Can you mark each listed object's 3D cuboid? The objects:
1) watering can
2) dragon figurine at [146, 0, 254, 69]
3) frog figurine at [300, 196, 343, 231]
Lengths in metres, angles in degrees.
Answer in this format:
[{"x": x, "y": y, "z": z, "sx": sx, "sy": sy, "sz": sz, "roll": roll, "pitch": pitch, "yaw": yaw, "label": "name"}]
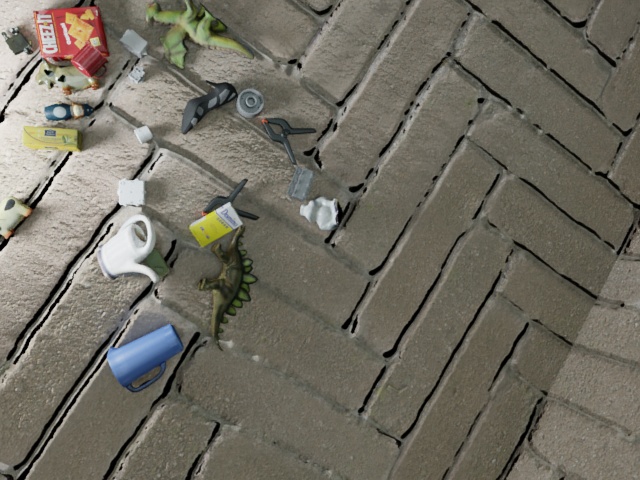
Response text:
[{"x": -0.650, "y": 0.058, "z": 1.757, "sx": 0.223, "sy": 0.355, "sz": 0.102, "roll": -34, "pitch": 138, "yaw": 8, "label": "watering can"}, {"x": -0.468, "y": -0.742, "z": 1.905, "sx": 0.408, "sy": 0.123, "sz": 0.242, "roll": 42, "pitch": 97, "yaw": -10, "label": "dragon figurine"}, {"x": 0.006, "y": -0.102, "z": 2.036, "sx": 0.159, "sy": 0.124, "sz": 0.136, "roll": -4, "pitch": 103, "yaw": 20, "label": "frog figurine"}]
